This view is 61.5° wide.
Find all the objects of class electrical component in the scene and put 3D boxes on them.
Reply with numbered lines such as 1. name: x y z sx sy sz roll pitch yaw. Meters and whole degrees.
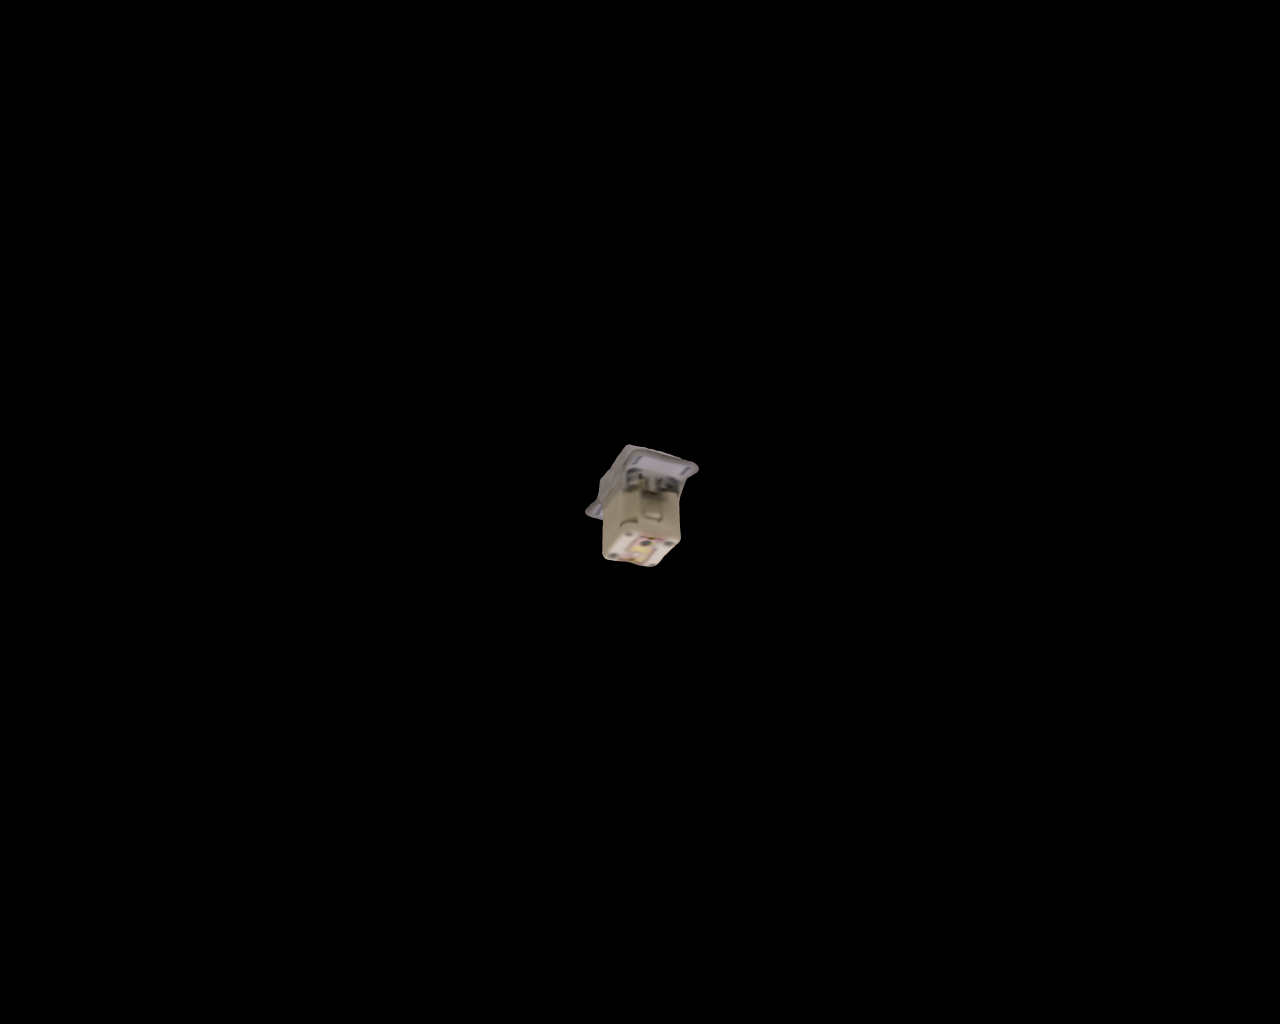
1. electrical component: 0.001 -0.003 0.650 0.042 0.064 0.081 12 -33 -19
